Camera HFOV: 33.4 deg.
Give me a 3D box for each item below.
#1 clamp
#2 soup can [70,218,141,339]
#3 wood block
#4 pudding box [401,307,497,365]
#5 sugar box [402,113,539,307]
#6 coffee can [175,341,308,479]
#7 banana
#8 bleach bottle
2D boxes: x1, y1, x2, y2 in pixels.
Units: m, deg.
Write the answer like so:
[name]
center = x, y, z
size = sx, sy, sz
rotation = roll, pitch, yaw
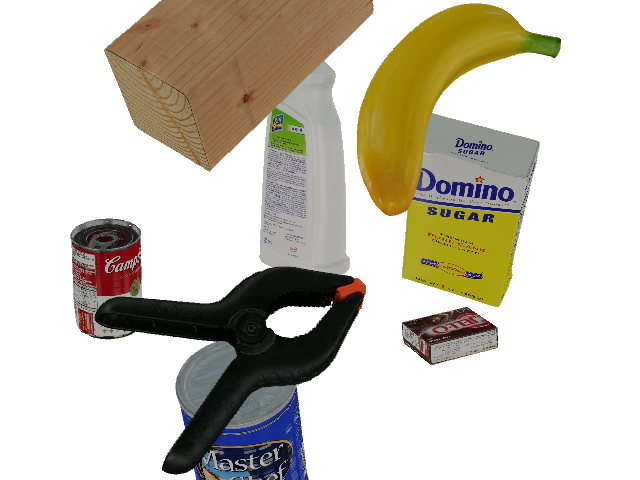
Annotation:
[clamp]
center = -0.055, 0.057, 0.680
size = 0.171, 0.120, 0.039
rotation = -30, -14, -23
[soup can]
center = -0.212, 0.039, 1.061
size = 0.068, 0.102, 0.068
rotation = 2, 26, -1
[wood block]
center = -0.058, -0.167, 0.848
size = 0.090, 0.206, 0.091
rotation = 32, -25, 26
[pudding box]
center = 0.187, 0.137, 1.544
size = 0.113, 0.039, 0.090
rotation = -14, 20, -18
[sugar box]
center = 0.119, -0.020, 0.877
size = 0.093, 0.048, 0.176
rotation = 16, -33, 14
[coffee can]
center = -0.066, 0.171, 0.940
size = 0.103, 0.140, 0.103
rotation = -3, 38, 2
[banana]
center = 0.065, -0.086, 0.587
size = 0.070, 0.037, 0.197
rotation = 27, 49, 22
[bleach bottle]
center = -0.014, -0.091, 1.137
size = 0.103, 0.251, 0.067
rotation = 16, 21, 37
